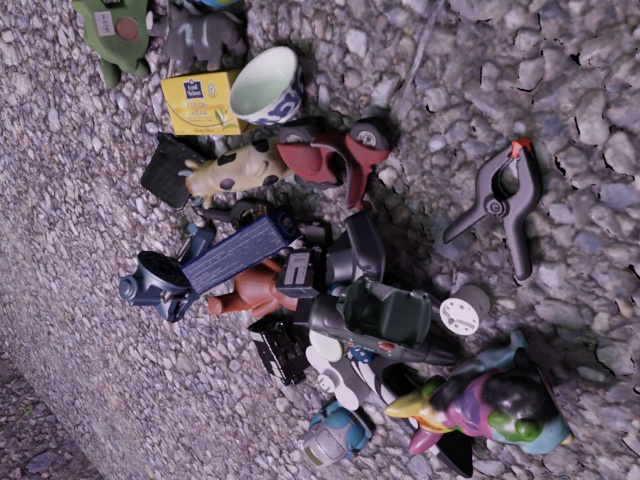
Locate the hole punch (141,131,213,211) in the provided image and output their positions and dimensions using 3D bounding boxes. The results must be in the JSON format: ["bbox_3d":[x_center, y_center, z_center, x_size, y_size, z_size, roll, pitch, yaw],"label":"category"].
[{"bbox_3d":[-0.250,-0.123,1.000,0.142,0.092,0.115,35,102,19],"label":"hole punch"}]

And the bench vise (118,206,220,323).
[{"bbox_3d":[-0.277,0.057,1.079,0.129,0.223,0.240,42,104,39],"label":"bench vise"}]

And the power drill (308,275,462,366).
[{"bbox_3d":[0.098,0.115,0.726,0.232,0.086,0.207,16,169,6],"label":"power drill"}]

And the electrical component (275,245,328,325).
[{"bbox_3d":[-0.029,0.070,0.844,0.075,0.119,0.047,-1,154,34],"label":"electrical component"}]

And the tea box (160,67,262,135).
[{"bbox_3d":[-0.174,-0.225,0.873,0.170,0.068,0.098,8,119,40],"label":"tea box"}]

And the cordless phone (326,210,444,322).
[{"bbox_3d":[0.104,0.052,0.758,0.184,0.089,0.146,30,156,14],"label":"cordless phone"}]

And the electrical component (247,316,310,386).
[{"bbox_3d":[-0.077,0.213,1.026,0.134,0.058,0.115,64,159,-7],"label":"electrical component"}]

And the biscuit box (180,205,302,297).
[{"bbox_3d":[-0.128,0.018,0.864,0.203,0.059,0.062,-28,97,27],"label":"biscuit box"}]

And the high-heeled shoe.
[{"bbox_3d":[0.141,0.278,0.874,0.145,0.086,0.248,-27,90,49],"label":"high-heeled shoe"}]

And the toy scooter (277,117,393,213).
[{"bbox_3d":[0.022,-0.104,0.764,0.184,0.075,0.135,8,121,34],"label":"toy scooter"}]

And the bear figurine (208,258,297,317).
[{"bbox_3d":[-0.089,0.082,0.934,0.196,0.132,0.120,3,87,48],"label":"bear figurine"}]

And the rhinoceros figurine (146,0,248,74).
[{"bbox_3d":[-0.198,-0.319,0.836,0.191,0.073,0.111,17,126,35],"label":"rhinoceros figurine"}]

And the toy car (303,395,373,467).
[{"bbox_3d":[0.017,0.378,1.028,0.109,0.103,0.161,50,135,9],"label":"toy car"}]

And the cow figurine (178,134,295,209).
[{"bbox_3d":[-0.137,-0.109,0.864,0.195,0.127,0.085,-7,106,42],"label":"cow figurine"}]

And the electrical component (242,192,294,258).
[{"bbox_3d":[-0.084,-0.023,0.901,0.045,0.078,0.102,15,123,41],"label":"electrical component"}]

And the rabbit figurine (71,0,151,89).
[{"bbox_3d":[-0.361,-0.361,0.955,0.170,0.121,0.158,28,140,52],"label":"rabbit figurine"}]

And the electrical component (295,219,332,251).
[{"bbox_3d":[-0.002,-0.003,0.880,0.094,0.021,0.063,16,123,36],"label":"electrical component"}]

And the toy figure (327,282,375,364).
[{"bbox_3d":[0.049,0.122,0.855,0.064,0.058,0.154,-30,73,36],"label":"toy figure"}]

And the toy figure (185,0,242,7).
[{"bbox_3d":[-0.113,-0.364,0.728,0.180,0.082,0.089,-9,127,37],"label":"toy figure"}]

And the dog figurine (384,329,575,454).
[{"bbox_3d":[0.195,0.224,0.703,0.219,0.191,0.108,-31,99,17],"label":"dog figurine"}]
